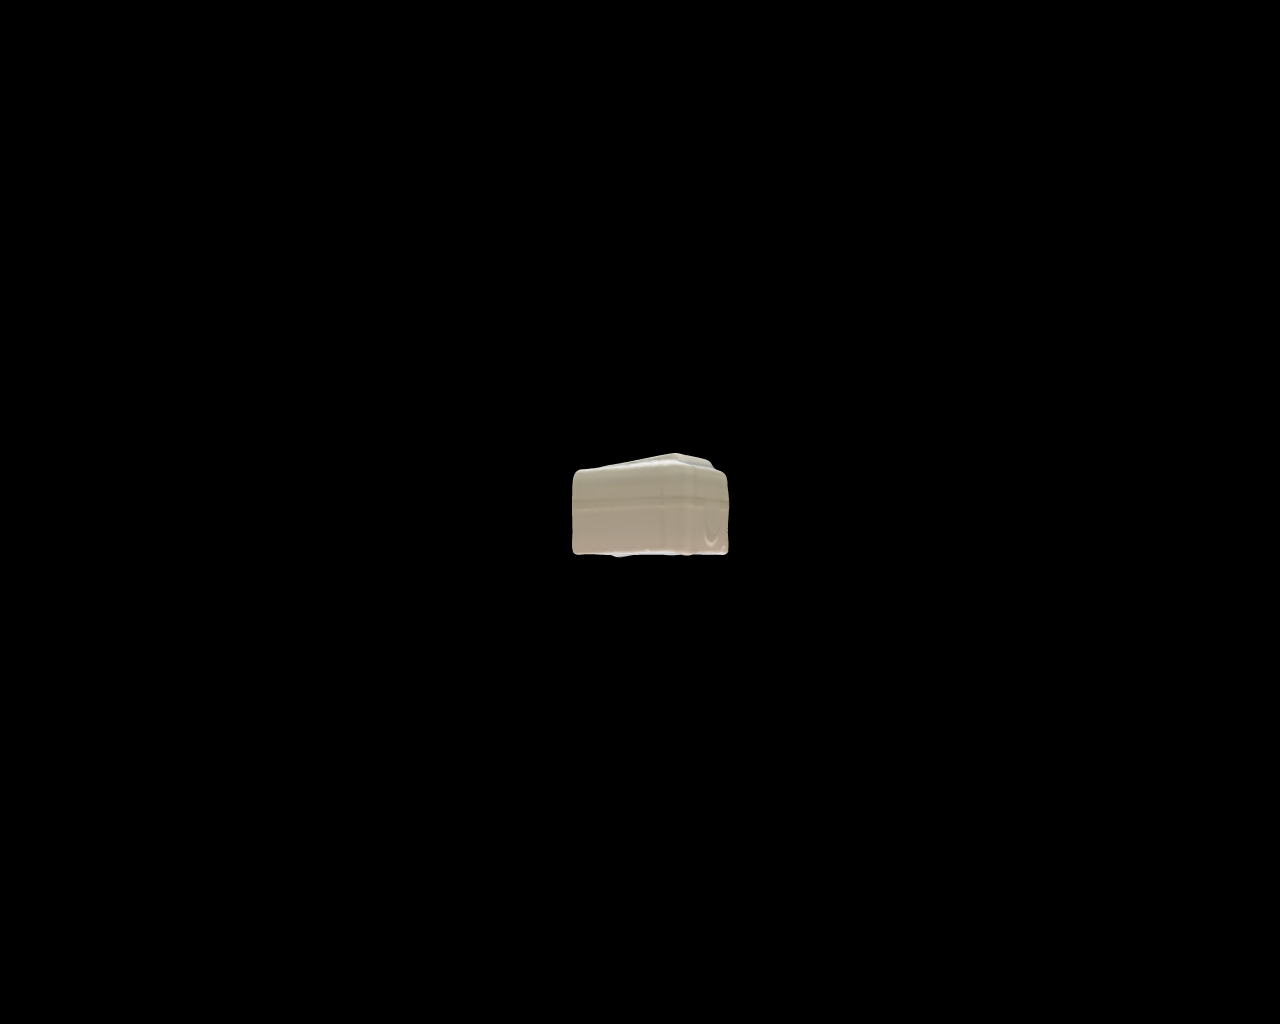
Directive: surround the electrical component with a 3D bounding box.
[{"bbox_3d":[0.001,-0.003,0.650,0.096,0.061,0.062,-2,-4,27],"label":"electrical component"}]
